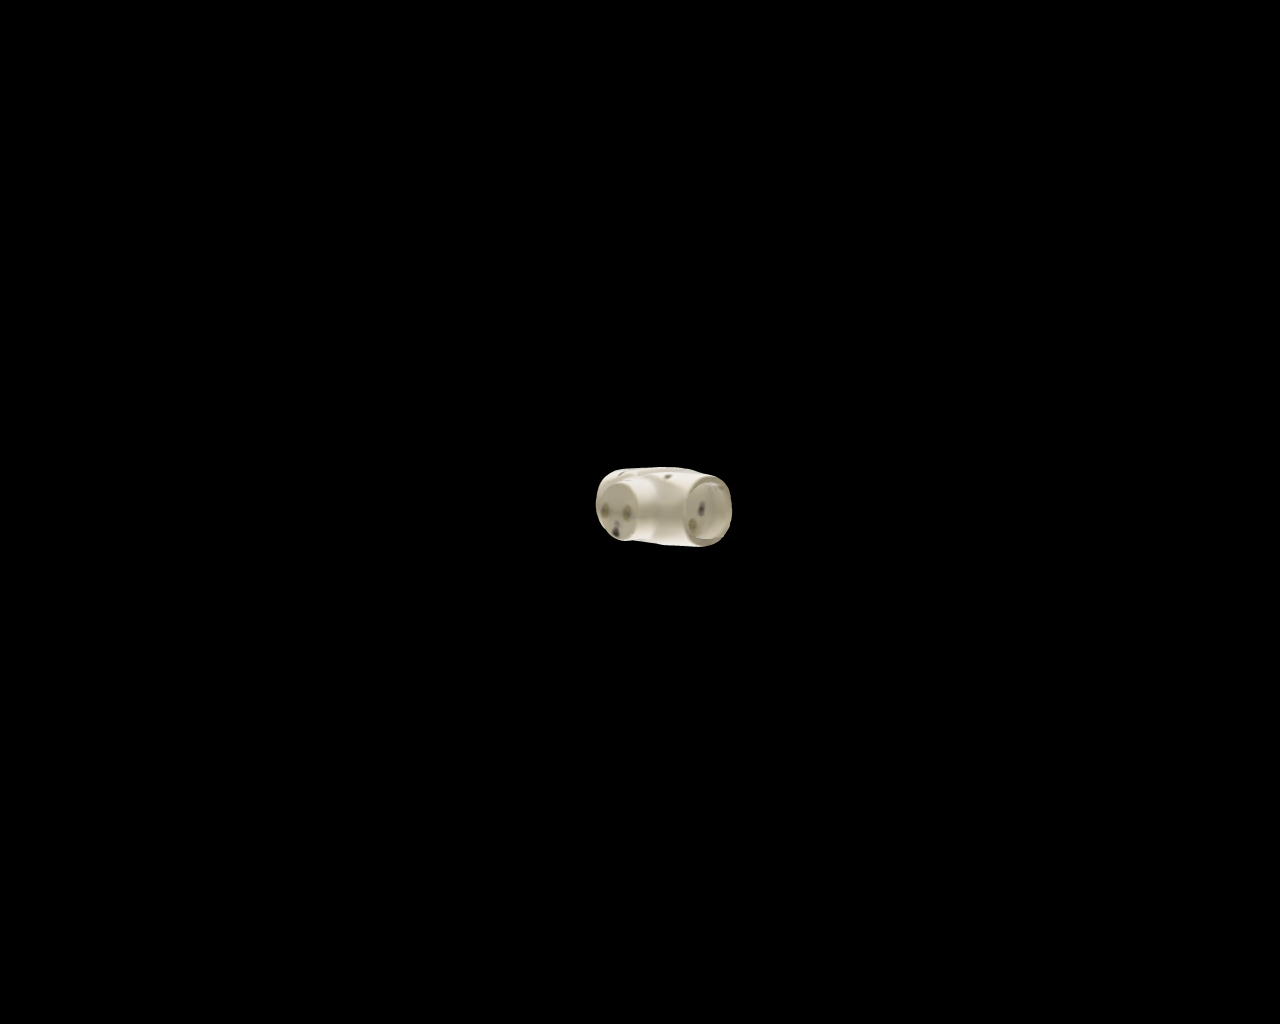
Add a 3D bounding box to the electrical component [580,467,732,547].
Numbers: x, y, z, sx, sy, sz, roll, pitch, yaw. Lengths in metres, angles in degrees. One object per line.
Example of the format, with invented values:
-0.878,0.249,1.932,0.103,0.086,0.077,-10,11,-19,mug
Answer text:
0.001,-0.003,0.650,0.079,0.043,0.077,-6,9,-43,electrical component
